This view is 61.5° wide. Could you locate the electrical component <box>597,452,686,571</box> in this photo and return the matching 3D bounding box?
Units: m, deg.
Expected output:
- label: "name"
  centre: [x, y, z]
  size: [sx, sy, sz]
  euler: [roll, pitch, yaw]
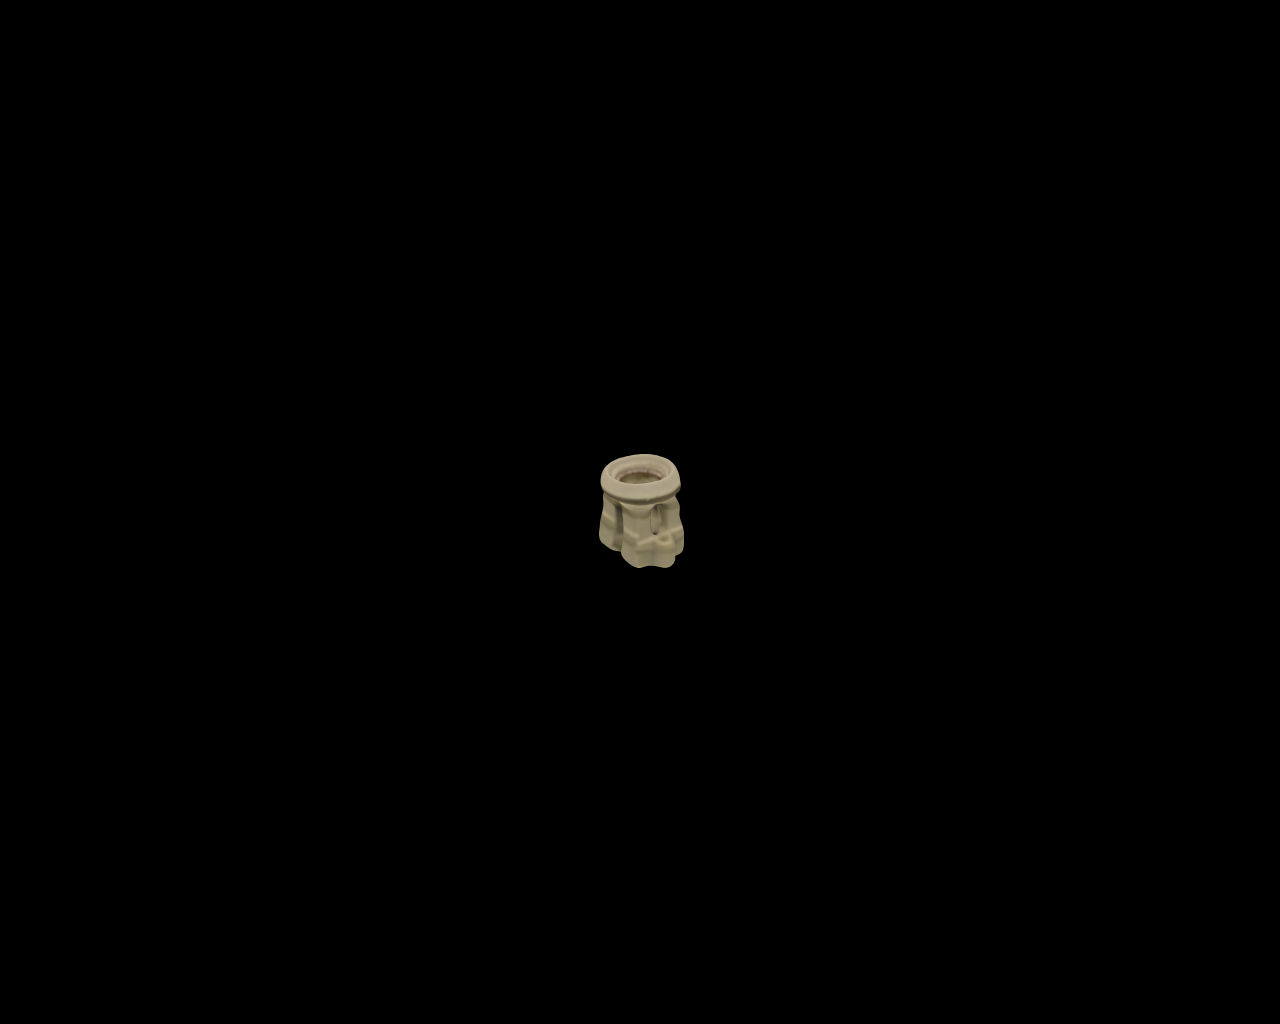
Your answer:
- label: "electrical component"
  centre: [0.001, -0.003, 0.650]
  size: [0.048, 0.055, 0.066]
  euler: [-20, 34, -31]
